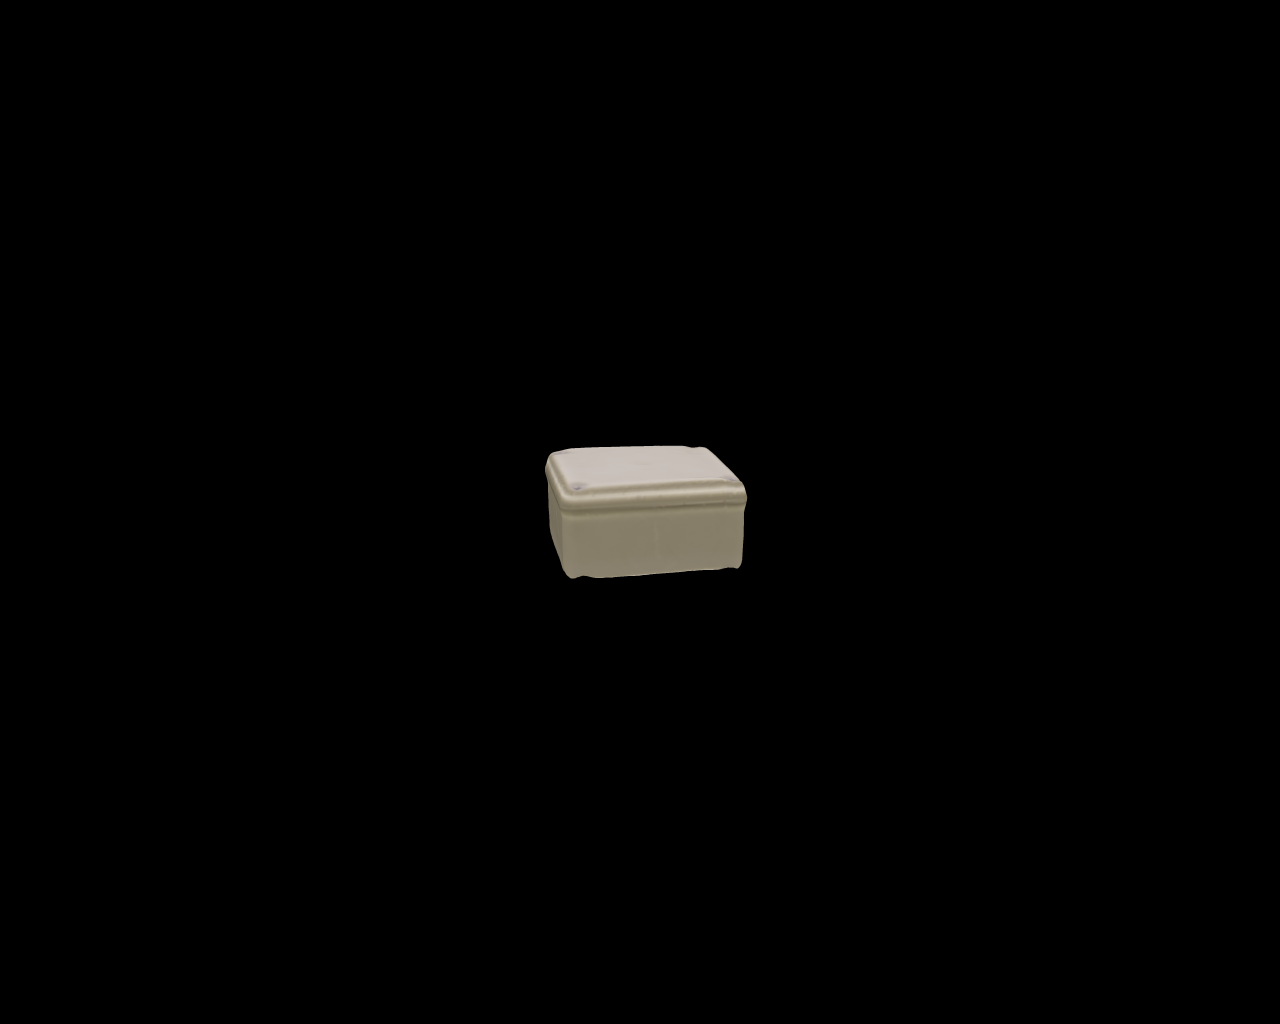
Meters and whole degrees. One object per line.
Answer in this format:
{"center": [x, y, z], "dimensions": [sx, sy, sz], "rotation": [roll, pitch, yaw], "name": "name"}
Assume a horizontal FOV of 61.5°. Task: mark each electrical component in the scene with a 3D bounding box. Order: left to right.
{"center": [0.001, -0.003, 0.650], "dimensions": [0.109, 0.056, 0.109], "rotation": [-3, 16, -9], "name": "electrical component"}
